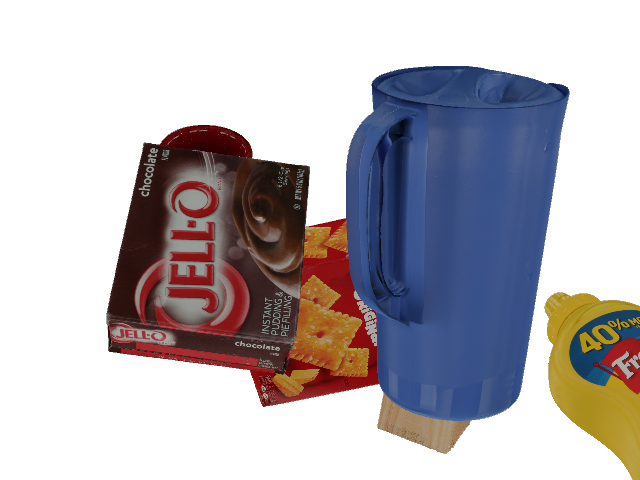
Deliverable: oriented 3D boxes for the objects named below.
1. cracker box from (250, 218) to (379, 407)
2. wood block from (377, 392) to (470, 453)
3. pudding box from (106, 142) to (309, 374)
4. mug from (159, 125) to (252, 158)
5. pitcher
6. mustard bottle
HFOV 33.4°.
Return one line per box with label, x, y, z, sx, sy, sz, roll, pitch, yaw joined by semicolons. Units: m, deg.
cracker box;0.027;0.063;1.003;0.213;0.164;0.072;-11;37;2
wood block;0.136;0.121;1.208;0.090;0.206;0.090;18;23;21
pudding box;-0.055;0.008;0.542;0.090;0.113;0.039;8;-38;-5
mug;-0.126;-0.053;1.073;0.117;0.081;0.093;-26;49;-32
pitcher;0.091;0.004;0.758;0.149;0.243;0.145;2;20;1
mustard bottle;0.190;0.086;0.621;0.096;0.058;0.192;-17;33;-16
